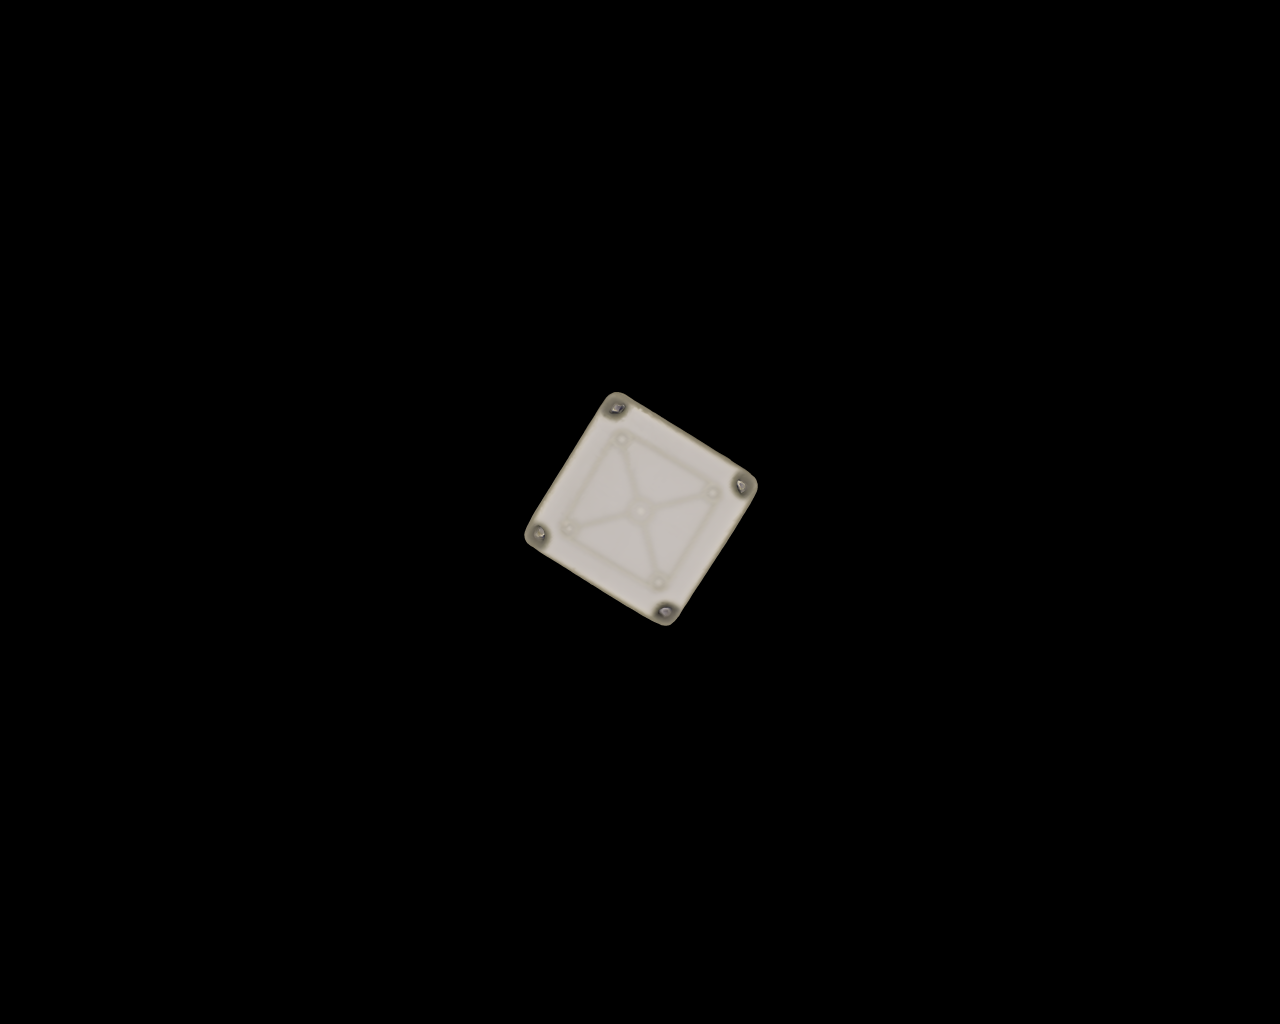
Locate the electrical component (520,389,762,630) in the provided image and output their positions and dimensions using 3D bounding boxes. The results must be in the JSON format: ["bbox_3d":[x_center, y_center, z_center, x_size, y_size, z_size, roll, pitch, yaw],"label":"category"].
[{"bbox_3d":[0.001,-0.003,0.650,0.109,0.108,0.056,32,4,-2],"label":"electrical component"}]
